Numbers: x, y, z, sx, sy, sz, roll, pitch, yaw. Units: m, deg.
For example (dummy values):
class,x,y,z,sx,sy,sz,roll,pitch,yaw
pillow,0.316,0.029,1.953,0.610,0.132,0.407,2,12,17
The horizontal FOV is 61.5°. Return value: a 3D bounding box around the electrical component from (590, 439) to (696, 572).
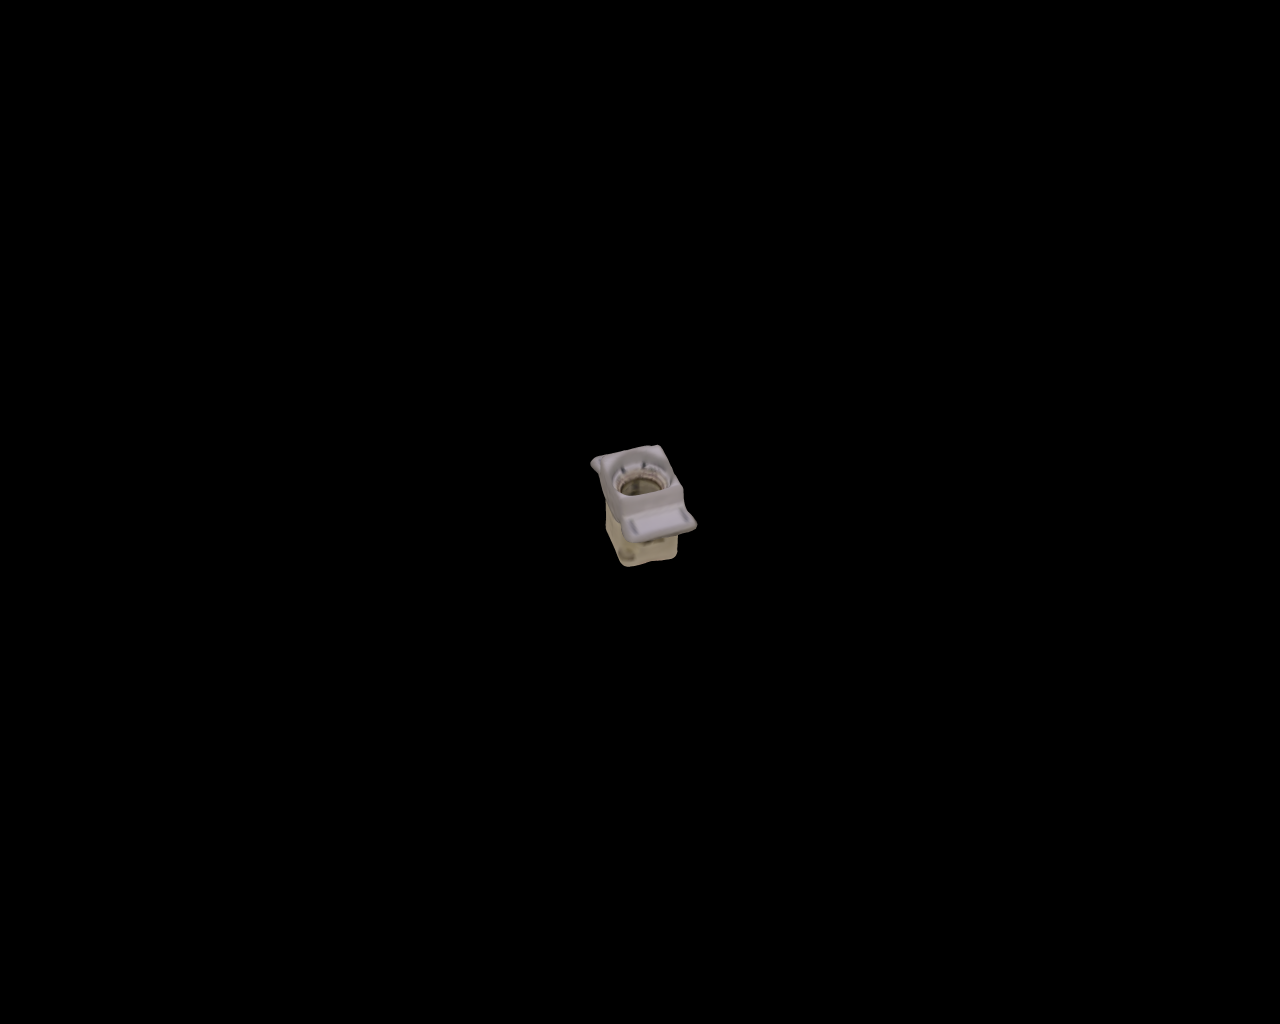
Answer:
class,x,y,z,sx,sy,sz,roll,pitch,yaw
electrical component,0.001,-0.003,0.650,0.042,0.063,0.081,-11,43,-12
